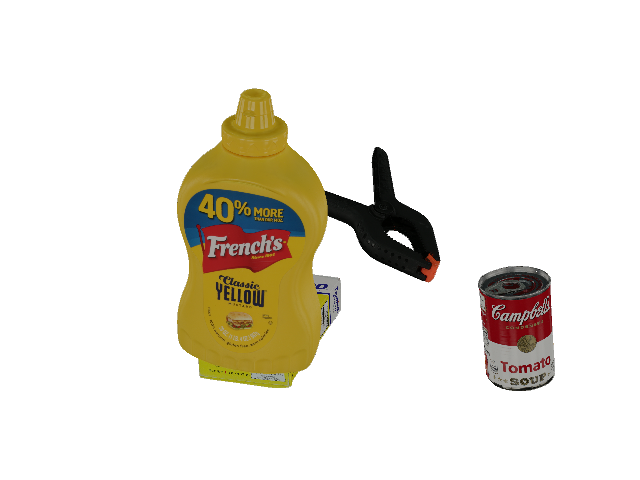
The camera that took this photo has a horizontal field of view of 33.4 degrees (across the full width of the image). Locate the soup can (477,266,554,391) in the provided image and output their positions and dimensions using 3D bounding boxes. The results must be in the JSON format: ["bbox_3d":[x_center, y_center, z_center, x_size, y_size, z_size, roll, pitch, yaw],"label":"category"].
[{"bbox_3d":[0.189,0.084,1.026,0.068,0.102,0.068,-7,22,3],"label":"soup can"}]

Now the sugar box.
[{"bbox_3d":[-0.047,0.084,1.067,0.093,0.048,0.176,5,25,16],"label":"sugar box"}]

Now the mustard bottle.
[{"bbox_3d":[-0.044,-0.006,0.691,0.096,0.192,0.058,10,30,11],"label":"mustard bottle"}]

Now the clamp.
[{"bbox_3d":[0.058,-0.027,1.260,0.164,0.036,0.210,-16,51,-29],"label":"clamp"}]
